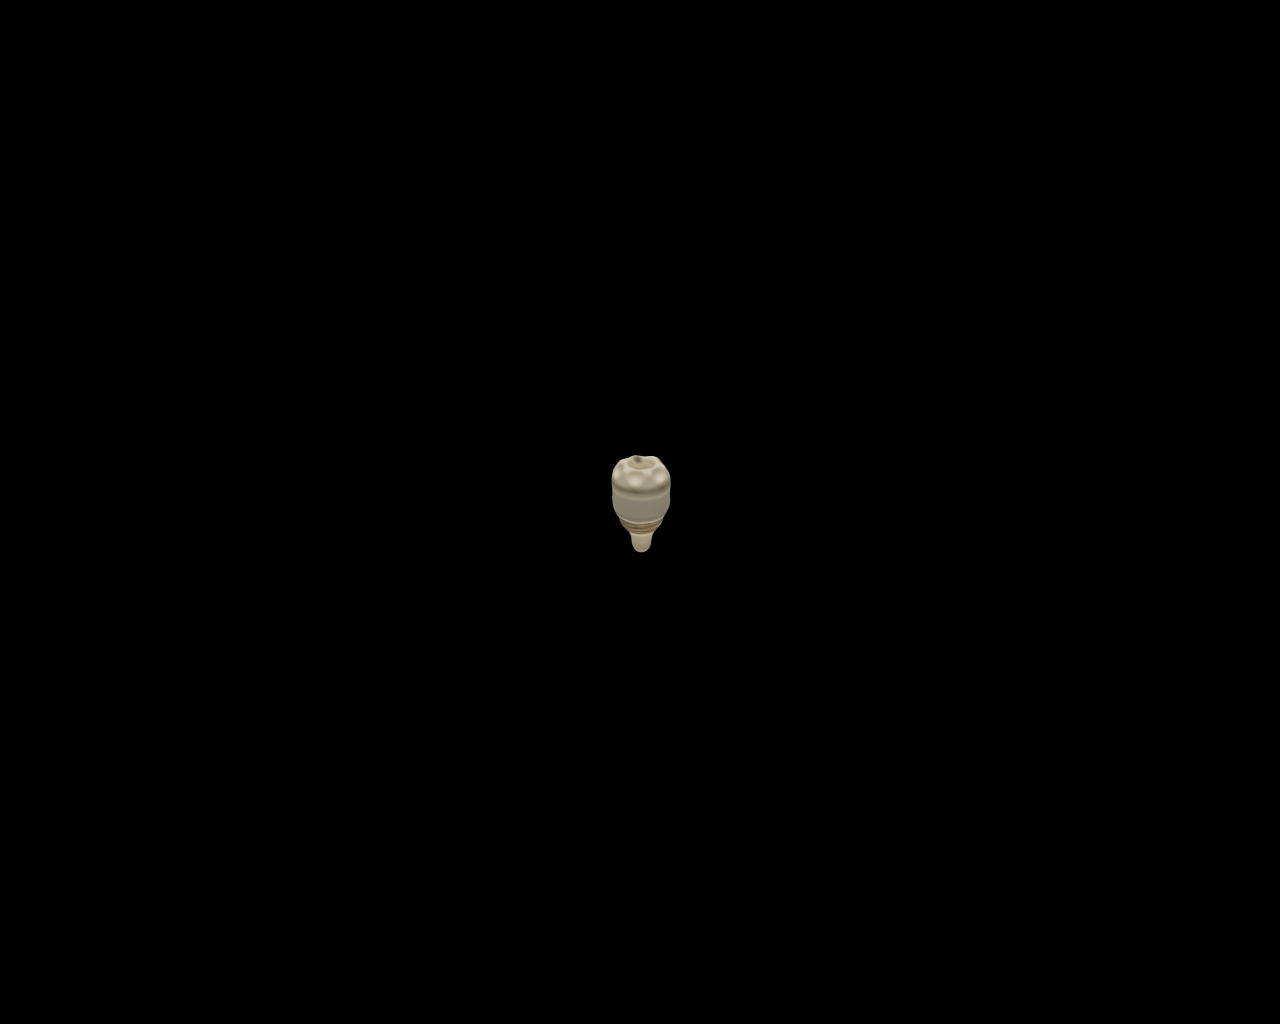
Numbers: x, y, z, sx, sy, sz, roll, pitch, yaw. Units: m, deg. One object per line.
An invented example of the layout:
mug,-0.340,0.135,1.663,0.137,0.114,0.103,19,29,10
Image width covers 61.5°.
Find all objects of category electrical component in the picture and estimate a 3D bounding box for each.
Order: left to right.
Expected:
electrical component,0.001,-0.003,0.650,0.035,0.061,0.035,0,28,0
